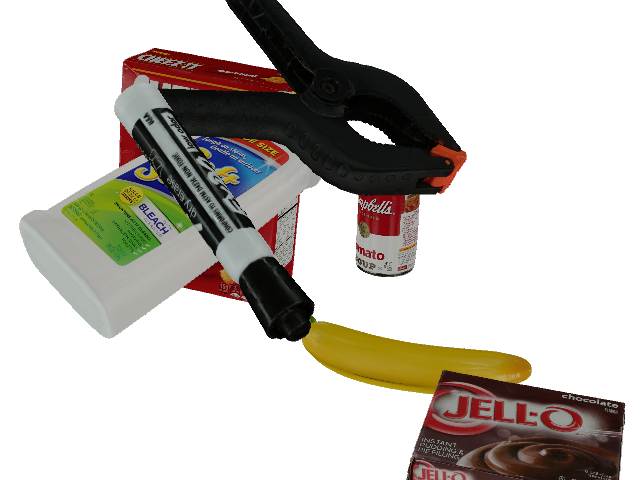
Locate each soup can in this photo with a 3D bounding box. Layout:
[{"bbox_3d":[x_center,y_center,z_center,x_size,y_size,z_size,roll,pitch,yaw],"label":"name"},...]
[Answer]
[{"bbox_3d":[0.074,-0.019,1.177,0.068,0.102,0.068,2,25,-1],"label":"soup can"}]

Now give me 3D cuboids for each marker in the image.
[{"bbox_3d":[-0.038,-0.011,0.378,0.020,0.020,0.121,0,44,-48],"label":"marker"}]

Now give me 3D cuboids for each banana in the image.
[{"bbox_3d":[0.062,0.089,0.836,0.198,0.037,0.069,12,31,24],"label":"banana"}]

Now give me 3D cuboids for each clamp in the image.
[{"bbox_3d":[-0.009,-0.067,0.566,0.171,0.120,0.039,33,-28,8],"label":"clamp"}]

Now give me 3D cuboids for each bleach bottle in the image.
[{"bbox_3d":[-0.083,-0.041,0.768,0.250,0.103,0.068,-38,-23,-24],"label":"bleach bottle"}]

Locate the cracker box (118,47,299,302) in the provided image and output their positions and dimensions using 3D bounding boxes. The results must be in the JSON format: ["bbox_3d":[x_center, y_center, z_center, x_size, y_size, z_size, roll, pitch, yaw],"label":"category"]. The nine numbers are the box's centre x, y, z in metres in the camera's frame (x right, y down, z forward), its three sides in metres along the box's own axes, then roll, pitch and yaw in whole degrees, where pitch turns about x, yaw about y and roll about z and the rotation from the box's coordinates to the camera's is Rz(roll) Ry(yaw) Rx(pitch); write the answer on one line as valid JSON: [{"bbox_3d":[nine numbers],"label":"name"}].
[{"bbox_3d":[-0.105,-0.058,1.003,0.164,0.214,0.072,13,24,16],"label":"cracker box"}]

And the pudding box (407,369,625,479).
[{"bbox_3d":[0.114,0.120,0.611,0.113,0.039,0.090,11,29,13],"label":"pudding box"}]
